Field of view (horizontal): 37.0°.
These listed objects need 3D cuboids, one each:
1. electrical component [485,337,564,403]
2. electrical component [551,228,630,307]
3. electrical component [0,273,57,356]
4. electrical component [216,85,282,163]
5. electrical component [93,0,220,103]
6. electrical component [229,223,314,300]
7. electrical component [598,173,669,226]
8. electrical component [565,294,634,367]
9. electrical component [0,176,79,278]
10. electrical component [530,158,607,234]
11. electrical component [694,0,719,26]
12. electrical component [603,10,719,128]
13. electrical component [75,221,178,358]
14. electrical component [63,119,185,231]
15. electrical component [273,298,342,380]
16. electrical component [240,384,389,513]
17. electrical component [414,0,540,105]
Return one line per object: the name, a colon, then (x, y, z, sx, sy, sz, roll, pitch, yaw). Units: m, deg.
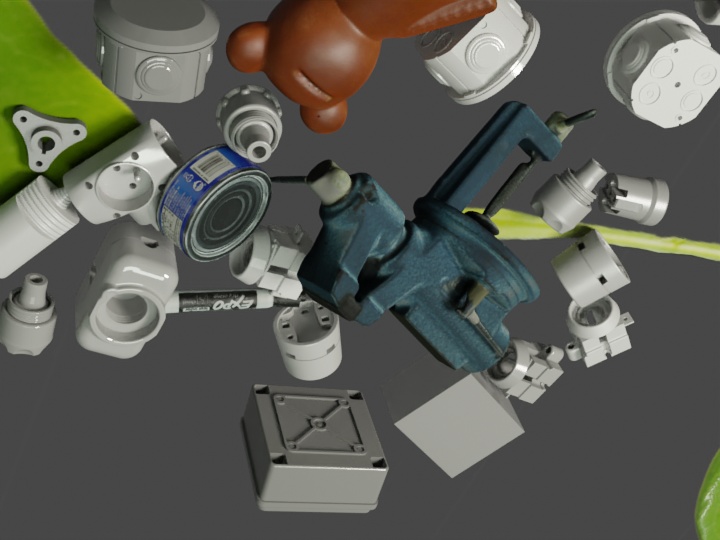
electrical component: (0.147, 0.089, 0.990, 0.055, 0.048, 0.066, 22, 118, -37)
electrical component: (0.198, 0.000, 0.929, 0.047, 0.055, 0.055, -34, 128, 16)
electrical component: (-0.256, 0.032, 0.833, 0.043, 0.043, 0.062, 9, 122, -22)
electrical component: (-0.077, -0.100, 0.769, 0.048, 0.062, 0.048, -8, 128, -10)
electrical component: (-0.135, -0.150, 0.705, 0.080, 0.080, 0.051, 2, 131, -17)
electrical component: (-0.070, -0.009, 0.853, 0.055, 0.048, 0.066, 14, 120, -32)
electrical component: (0.228, -0.061, 0.901, 0.046, 0.040, 0.040, 10, 123, -15)
electrical component: (0.215, 0.051, 0.979, 0.066, 0.048, 0.055, -25, 137, 4)
electrical component: (-0.243, -0.034, 0.785, 0.081, 0.043, 0.043, -35, 128, 12)
electrical component: (0.174, -0.063, 0.880, 0.043, 0.043, 0.062, 31, 112, -32)
electrical component: (0.280, -0.207, 0.794, 0.047, 0.055, 0.055, -2, 127, -10)
electrical component: (0.232, -0.153, 0.823, 0.080, 0.051, 0.080, -8, 128, -10)
electrical component: (-0.182, 0.019, 0.833, 0.054, 0.059, 0.095, 19, 120, -27)
electrical component: (-0.162, -0.059, 0.788, 0.077, 0.044, 0.079, -31, 128, 9)
electrical component: (-0.043, 0.060, 0.908, 0.055, 0.055, 0.047, -13, 133, -5)
electrical component: (-0.042, 0.156, 0.947, 0.109, 0.108, 0.056, 6, 122, -20)
electrical component: (0.082, -0.161, 0.757, 0.080, 0.080, 0.051, -42, 121, 17)
